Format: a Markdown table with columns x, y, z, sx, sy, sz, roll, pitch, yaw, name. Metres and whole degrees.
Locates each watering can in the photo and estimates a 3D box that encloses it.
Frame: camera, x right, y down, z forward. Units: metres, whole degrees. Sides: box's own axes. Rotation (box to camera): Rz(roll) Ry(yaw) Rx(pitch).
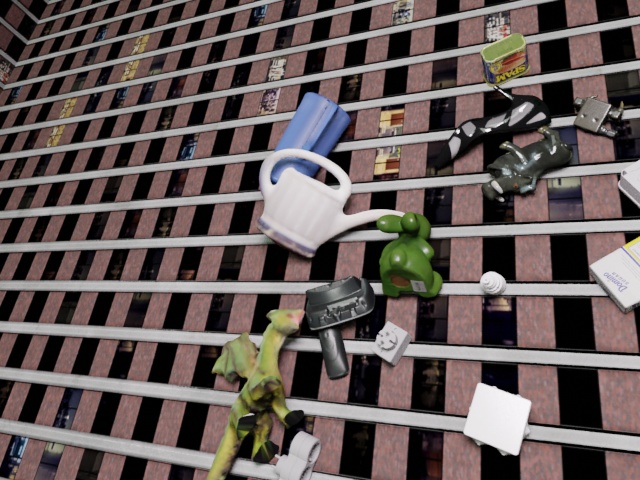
| x | y | z | sx | sy | sz | roll | pitch | yaw | name |
| --- | --- | --- | --- | --- | --- | --- | --- | --- | --- |
| 0.003 | -0.058 | 1.146 | 0.349 | 0.104 | 0.223 | 31 | 99 | 8 | watering can |

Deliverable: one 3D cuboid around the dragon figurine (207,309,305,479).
| x | y | z | sx | sy | sz | roll | pitch | yaw | name |
| --- | --- | --- | --- | --- | --- | --- | --- | --- | --- |
| -0.158 | 0.311 | 1.055 | 0.408 | 0.121 | 0.247 | -51 | 36 | 7 | dragon figurine |
